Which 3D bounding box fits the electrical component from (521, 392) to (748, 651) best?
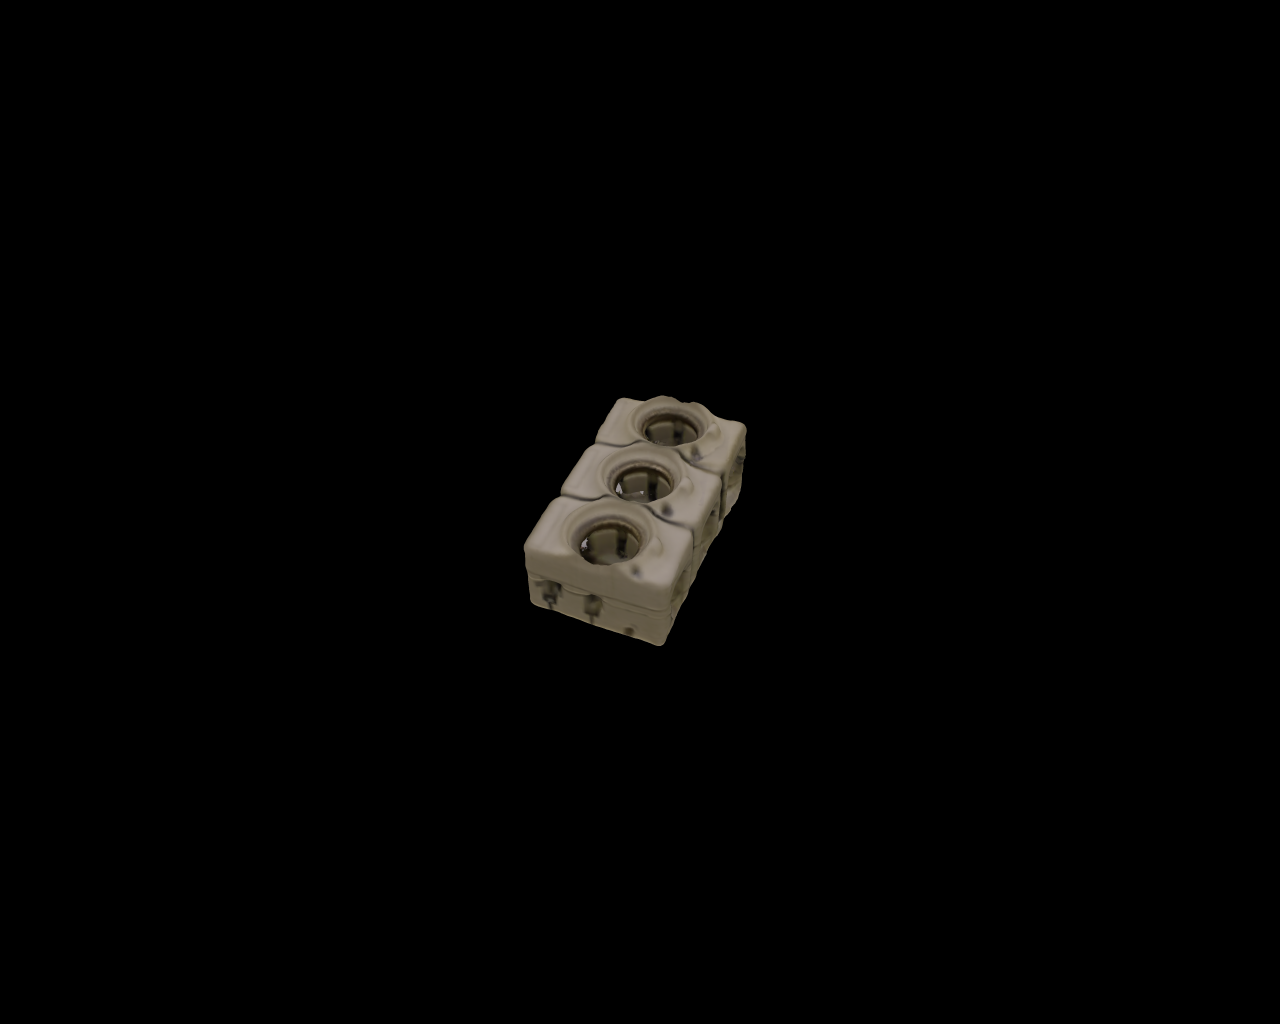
[{"bbox_3d":[0.001,-0.003,0.650,0.089,0.061,0.150,15,47,15],"label":"electrical component"}]
